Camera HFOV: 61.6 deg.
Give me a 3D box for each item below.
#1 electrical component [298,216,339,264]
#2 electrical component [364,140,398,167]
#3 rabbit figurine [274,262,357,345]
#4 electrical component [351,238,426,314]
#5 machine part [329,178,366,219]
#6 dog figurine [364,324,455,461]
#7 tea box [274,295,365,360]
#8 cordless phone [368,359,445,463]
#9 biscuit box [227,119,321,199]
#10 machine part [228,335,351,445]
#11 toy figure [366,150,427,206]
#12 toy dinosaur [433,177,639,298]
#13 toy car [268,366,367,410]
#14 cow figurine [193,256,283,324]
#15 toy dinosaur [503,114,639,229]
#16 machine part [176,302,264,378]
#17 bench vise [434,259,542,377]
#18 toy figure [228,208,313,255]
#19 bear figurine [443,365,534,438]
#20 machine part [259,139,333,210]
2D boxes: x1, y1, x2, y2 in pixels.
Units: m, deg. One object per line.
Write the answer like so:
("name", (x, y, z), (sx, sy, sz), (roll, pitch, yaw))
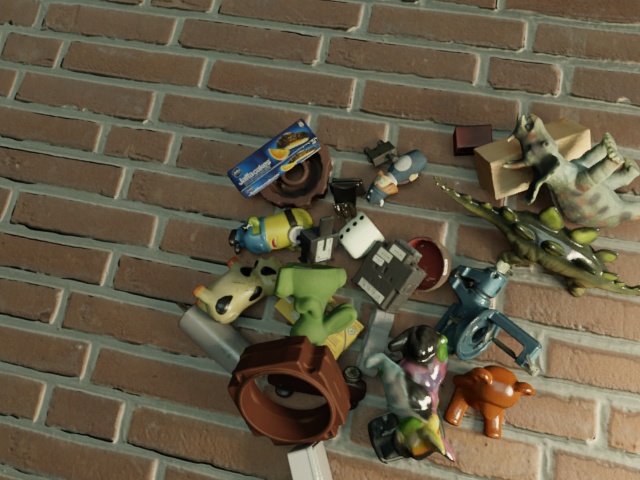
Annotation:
("electrical component", (-0.002, -0.003, 1.122), (0.075, 0.119, 0.048), (-18, 38, -28))
("electrical component", (0.135, -0.190, 1.188), (0.063, 0.021, 0.094), (-28, 39, -1))
("rabbit figurine", (-0.009, 0.134, 1.049), (0.159, 0.121, 0.170), (4, 95, 0))
("electrical component", (0.145, 0.066, 1.096), (0.115, 0.058, 0.134), (44, 107, 34))
("machine part", (0.057, -0.096, 1.157), (0.084, 0.039, 0.139), (7, 37, 3))
("dog figurine", (0.191, 0.286, 0.976), (0.191, 0.108, 0.219), (-36, 51, 3))
("tea box", (0.000, 0.162, 1.117), (0.170, 0.068, 0.098), (43, 84, 13))
("cordless phone", (0.157, 0.332, 1.065), (0.147, 0.088, 0.184), (-16, 64, 2))
("biscuit box", (-0.099, -0.172, 1.156), (0.203, 0.059, 0.063), (-36, 76, 0))
("machine part", (-0.057, 0.290, 1.020), (0.202, 0.087, 0.200), (-14, 115, 20))
("toy figure", (0.162, -0.138, 1.179), (0.154, 0.064, 0.057), (-37, 119, -4))
("toy dinosaur", (0.428, 0.000, 1.044), (0.472, 0.198, 0.105), (24, 78, 9))
("toy car", (-0.006, 0.284, 1.085), (0.202, 0.089, 0.053), (7, 33, 10))
("cow figurine", (-0.152, 0.100, 1.121), (0.127, 0.085, 0.195), (41, 58, 15))
("toy dinosaur", (0.530, -0.090, 1.058), (0.192, 0.404, 0.131), (-35, 34, 35))
("machine part", (-0.211, 0.207, 1.124), (0.243, 0.079, 0.079), (39, 83, 14))
("bench vise", (0.335, 0.159, 1.035), (0.223, 0.128, 0.241), (-48, 45, 1))
("toy figure", (-0.105, -0.019, 1.167), (0.180, 0.082, 0.089), (-8, 77, 7))
("bear figurine", (0.308, 0.296, 0.986), (0.120, 0.195, 0.132), (16, 80, 7))
("machine part", (-0.057, -0.150, 1.205), (0.179, 0.056, 0.179), (-2, 77, 7))
